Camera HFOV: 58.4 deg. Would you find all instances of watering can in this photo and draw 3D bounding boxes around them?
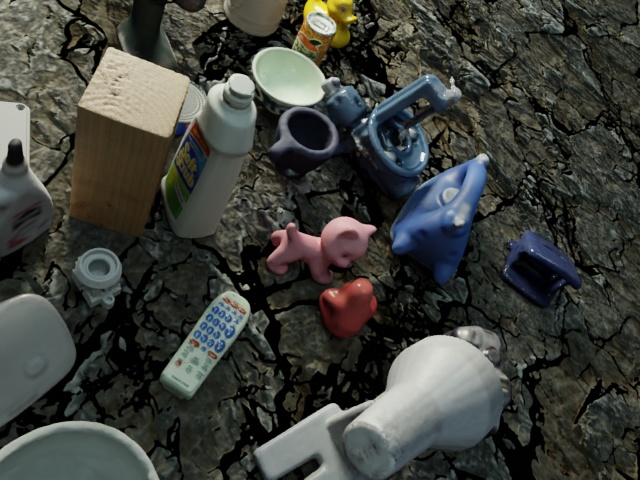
[{"bbox_3d":[-0.089,-0.436,0.929,0.101,0.193,0.173,39,52,0],"label":"watering can"}]

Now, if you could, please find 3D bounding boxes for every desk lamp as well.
[{"bbox_3d":[0.064,0.204,0.604,0.204,0.213,0.118,-22,73,-34],"label":"desk lamp"}]

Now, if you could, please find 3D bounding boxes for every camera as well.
[{"bbox_3d":[0.170,0.174,0.746,0.137,0.100,0.143,19,55,-15],"label":"camera"}]

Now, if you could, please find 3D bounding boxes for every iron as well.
[{"bbox_3d":[0.210,-0.063,0.884,0.119,0.141,0.259,34,52,-3],"label":"iron"}]

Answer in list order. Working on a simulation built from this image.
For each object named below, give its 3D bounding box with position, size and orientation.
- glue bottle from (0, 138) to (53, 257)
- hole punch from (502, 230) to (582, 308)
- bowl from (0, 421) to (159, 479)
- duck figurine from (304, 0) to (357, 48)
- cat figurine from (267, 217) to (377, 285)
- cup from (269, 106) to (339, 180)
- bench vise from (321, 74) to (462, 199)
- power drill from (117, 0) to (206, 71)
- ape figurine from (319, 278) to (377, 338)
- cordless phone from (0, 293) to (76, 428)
[{"bbox_3d":[-0.315,-0.048,0.594,0.037,0.173,0.078,39,52,1],"label":"glue bottle"},{"bbox_3d":[0.365,0.036,0.933,0.109,0.091,0.101,35,52,-3],"label":"hole punch"},{"bbox_3d":[-0.230,0.255,0.515,0.168,0.074,0.167,13,57,-19],"label":"bowl"},{"bbox_3d":[0.024,-0.415,1.041,0.104,0.086,0.078,46,52,6],"label":"duck figurine"},{"bbox_3d":[0.007,0.003,0.759,0.128,0.117,0.067,12,56,-19],"label":"cat figurine"},{"bbox_3d":[-0.038,-0.125,0.828,0.091,0.094,0.118,49,53,8],"label":"cup"},{"bbox_3d":[0.094,-0.176,0.846,0.208,0.219,0.121,26,53,-10],"label":"bench vise"},{"bbox_3d":[-0.223,-0.336,0.793,0.076,0.208,0.229,-12,67,-31],"label":"power drill"},{"bbox_3d":[0.042,0.081,0.745,0.078,0.092,0.076,27,53,-9],"label":"ape figurine"},{"bbox_3d":[-0.295,0.098,0.508,0.094,0.184,0.148,43,52,4],"label":"cordless phone"}]
